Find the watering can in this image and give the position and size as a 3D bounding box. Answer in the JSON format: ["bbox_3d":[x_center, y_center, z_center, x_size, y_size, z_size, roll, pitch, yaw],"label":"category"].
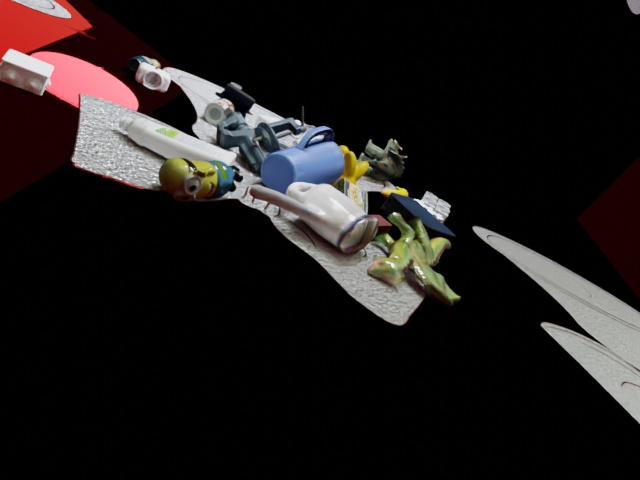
[{"bbox_3d":[0.004,-0.058,1.155,0.226,0.102,0.349,39,22,20],"label":"watering can"}]

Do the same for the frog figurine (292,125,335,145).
[{"bbox_3d":[-0.025,-0.285,1.688,0.136,0.121,0.163,29,54,-28],"label":"frog figurine"}]

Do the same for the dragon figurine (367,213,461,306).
[{"bbox_3d":[0.259,0.064,1.268,0.409,0.120,0.248,9,45,-40],"label":"dragon figurine"}]
